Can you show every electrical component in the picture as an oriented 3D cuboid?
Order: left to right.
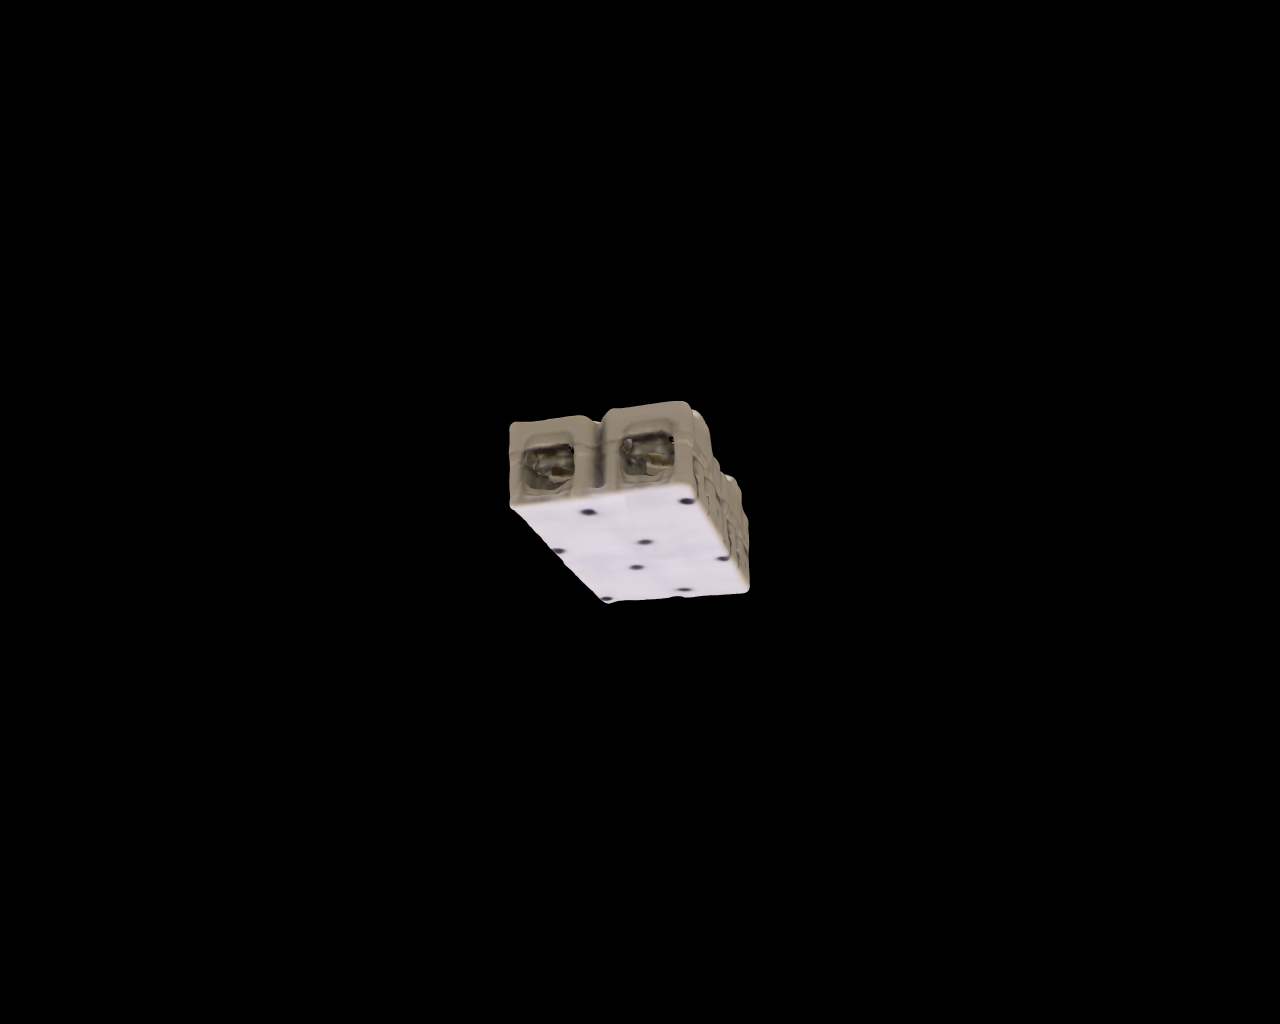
[{"bbox_3d":[0.001,-0.003,0.650,0.105,0.060,0.186,-6,-23,14],"label":"electrical component"}]
